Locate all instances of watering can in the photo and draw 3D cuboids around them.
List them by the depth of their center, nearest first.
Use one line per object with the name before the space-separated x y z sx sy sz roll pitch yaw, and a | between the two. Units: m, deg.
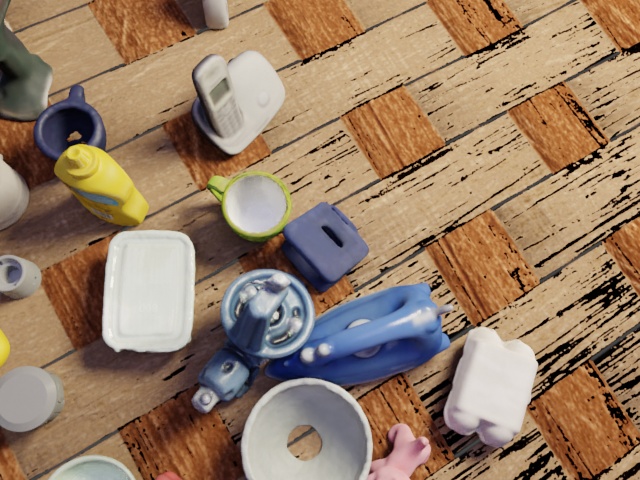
watering can | -0.462 -0.076 0.734 0.101 0.194 0.173 -10 76 -7

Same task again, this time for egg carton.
egg carton | 0.234 0.202 0.788 0.107 0.069 0.150 21 74 1

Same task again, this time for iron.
iron | 0.051 0.133 0.753 0.258 0.141 0.118 -18 77 -9

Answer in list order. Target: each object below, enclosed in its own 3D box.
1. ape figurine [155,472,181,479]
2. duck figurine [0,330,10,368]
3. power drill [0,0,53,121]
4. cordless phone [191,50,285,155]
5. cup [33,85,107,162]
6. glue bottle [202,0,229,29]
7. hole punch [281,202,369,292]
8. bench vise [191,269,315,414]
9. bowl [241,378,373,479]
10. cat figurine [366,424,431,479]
ape figurine | -0.180 0.326 0.707 0.076 0.092 0.078 -32 80 -12
duck figurine | -0.466 0.132 0.735 0.104 0.086 0.077 25 75 2
power drill | -0.442 -0.250 0.774 0.075 0.208 0.230 3 75 -4
cordless phone | -0.118 -0.217 0.807 0.094 0.185 0.148 35 75 5
cup | -0.342 -0.151 0.816 0.091 0.095 0.118 3 75 -4
glue bottle | -0.162 -0.397 0.856 0.037 0.173 0.078 -5 76 -6
hole punch | 0.007 0.003 0.809 0.101 0.091 0.108 -41 82 -13
bench vise | -0.075 0.122 0.704 0.121 0.219 0.207 18 74 0
bowl | -0.018 0.266 0.746 0.167 0.074 0.167 1 75 -5
cat figurine | 0.098 0.302 0.725 0.067 0.117 0.128 36 75 5
